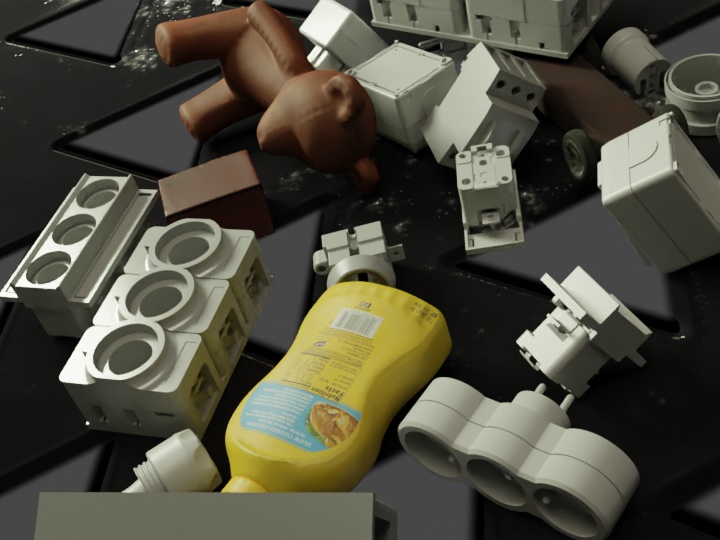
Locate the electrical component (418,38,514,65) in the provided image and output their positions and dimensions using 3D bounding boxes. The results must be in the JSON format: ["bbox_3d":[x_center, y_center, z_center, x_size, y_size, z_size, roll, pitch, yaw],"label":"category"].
[{"bbox_3d":[0.090,-0.201,0.942,0.077,0.047,0.065,-14,43,3],"label":"electrical component"}]

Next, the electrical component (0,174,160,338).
[{"bbox_3d":[-0.210,-0.011,0.830,0.079,0.063,0.121,3,46,21],"label":"electrical component"}]

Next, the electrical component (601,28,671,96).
[{"bbox_3d":[0.224,-0.168,0.870,0.040,0.040,0.046,-24,49,-7],"label":"electrical component"}]

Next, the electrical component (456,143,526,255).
[{"bbox_3d":[0.093,-0.052,0.774,0.042,0.063,0.081,-9,43,10],"label":"electrical component"}]

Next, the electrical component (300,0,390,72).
[{"bbox_3d":[-0.023,-0.190,0.960,0.076,0.066,0.047,-53,47,4],"label":"electrical component"}]

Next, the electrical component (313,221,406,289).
[{"bbox_3d":[0.000,0.000,0.764,0.066,0.048,0.055,-14,35,4],"label":"electrical component"}]

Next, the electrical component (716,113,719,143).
[{"bbox_3d":[0.284,-0.097,0.755,0.058,0.078,0.057,-9,24,10],"label":"electrical component"}]

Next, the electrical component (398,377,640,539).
[{"bbox_3d":[0.098,0.096,0.626,0.138,0.052,0.073,19,54,33],"label":"electrical component"}]

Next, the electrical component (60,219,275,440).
[{"bbox_3d":[-0.132,0.038,0.755,0.089,0.061,0.150,3,46,21],"label":"electrical component"}]

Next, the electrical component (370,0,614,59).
[{"bbox_3d":[0.109,-0.245,0.898,0.186,0.060,0.105,17,52,31],"label":"electrical component"}]

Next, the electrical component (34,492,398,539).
[{"bbox_3d":[-0.077,0.174,0.566,0.186,0.060,0.105,-3,71,15],"label":"electrical component"}]

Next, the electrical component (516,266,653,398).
[{"bbox_3d":[0.135,0.041,0.657,0.063,0.081,0.042,-48,43,9],"label":"electrical component"}]

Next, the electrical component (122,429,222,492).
[{"bbox_3d":[-0.121,0.131,0.668,0.062,0.043,0.043,-32,44,-13],"label":"electrical component"}]

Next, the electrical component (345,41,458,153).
[{"bbox_3d":[0.035,-0.144,0.896,0.062,0.061,0.096,-35,37,-18],"label":"electrical component"}]

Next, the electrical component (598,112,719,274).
[{"bbox_3d":[0.205,-0.044,0.718,0.061,0.096,0.061,-26,35,33],"label":"electrical component"}]
